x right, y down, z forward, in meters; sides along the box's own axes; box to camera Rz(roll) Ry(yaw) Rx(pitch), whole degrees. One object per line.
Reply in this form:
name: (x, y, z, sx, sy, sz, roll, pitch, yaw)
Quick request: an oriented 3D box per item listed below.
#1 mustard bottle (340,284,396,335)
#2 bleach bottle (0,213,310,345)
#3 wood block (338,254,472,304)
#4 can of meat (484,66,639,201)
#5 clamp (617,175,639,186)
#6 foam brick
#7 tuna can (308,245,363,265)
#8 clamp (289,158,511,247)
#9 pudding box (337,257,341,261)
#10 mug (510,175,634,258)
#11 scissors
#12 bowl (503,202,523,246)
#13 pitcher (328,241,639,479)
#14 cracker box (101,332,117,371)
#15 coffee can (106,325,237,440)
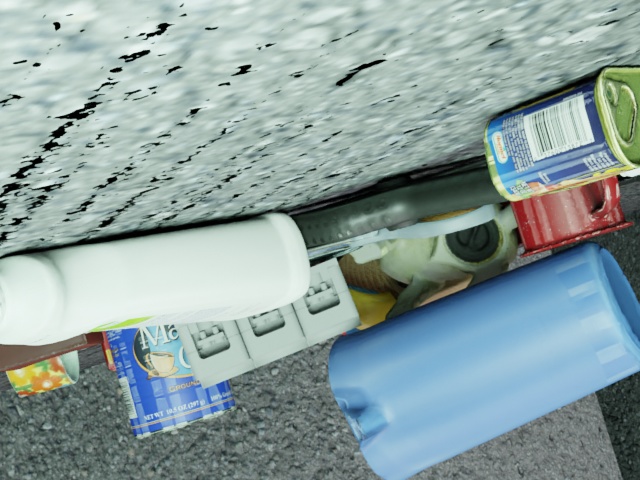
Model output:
mustard bottle: (0.014, 0.066, 1.067, 0.191, 0.058, 0.096, 16, 172, -12)
bleach bottle: (-0.119, 0.028, 0.683, 0.103, 0.068, 0.250, -21, 171, 34)
wood block: (0.102, 0.044, 1.211, 0.205, 0.090, 0.091, -16, 154, -51)
can of meat: (0.157, -0.061, 0.628, 0.084, 0.057, 0.101, -18, 175, 42)
clamp: (0.331, -0.077, 1.089, 0.171, 0.039, 0.120, -10, 157, -16)
foam brick: (-0.221, 0.069, 0.854, 0.078, 0.053, 0.051, -18, 175, 4)
tuna can: (-0.006, 0.001, 0.908, 0.086, 0.034, 0.086, -16, 175, -2)
clamp: (0.061, -0.027, 0.762, 0.210, 0.036, 0.164, -15, -176, 9)
pudding box: (0.006, 0.031, 1.255, 0.090, 0.039, 0.113, -22, 175, 33)
mug: (0.198, -0.039, 0.849, 0.093, 0.081, 0.117, -15, 175, -17)
scissors: (0.044, -0.011, 0.853, 0.202, 0.016, 0.096, -10, -164, 22)
bowl: (0.213, -0.030, 1.097, 0.162, 0.055, 0.162, -20, 180, 0)
pitcher: (0.141, 0.094, 0.882, 0.243, 0.149, 0.145, -27, 131, 23)
cracker box: (-0.170, 0.110, 1.361, 0.213, 0.072, 0.164, -15, 174, -10)
coffee can: (-0.148, 0.110, 1.031, 0.103, 0.140, 0.103, -16, 175, -2)
